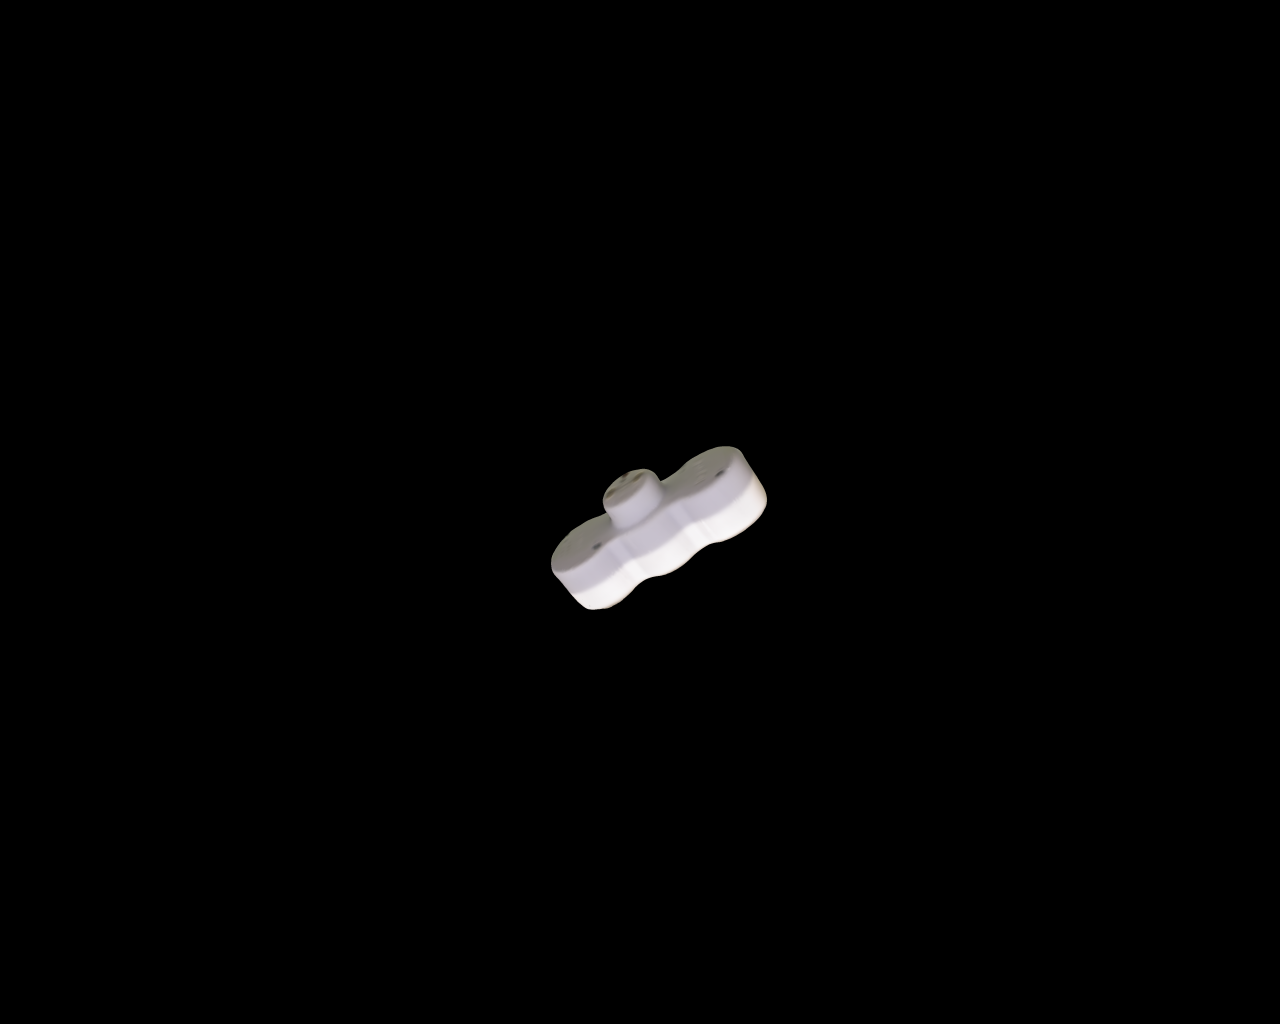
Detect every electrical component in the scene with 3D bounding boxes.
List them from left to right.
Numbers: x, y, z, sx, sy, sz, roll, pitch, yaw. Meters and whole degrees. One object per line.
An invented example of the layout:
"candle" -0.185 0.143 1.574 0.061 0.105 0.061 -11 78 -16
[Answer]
"electrical component" 0.001 -0.003 0.650 0.138 0.073 0.052 -30 23 14
